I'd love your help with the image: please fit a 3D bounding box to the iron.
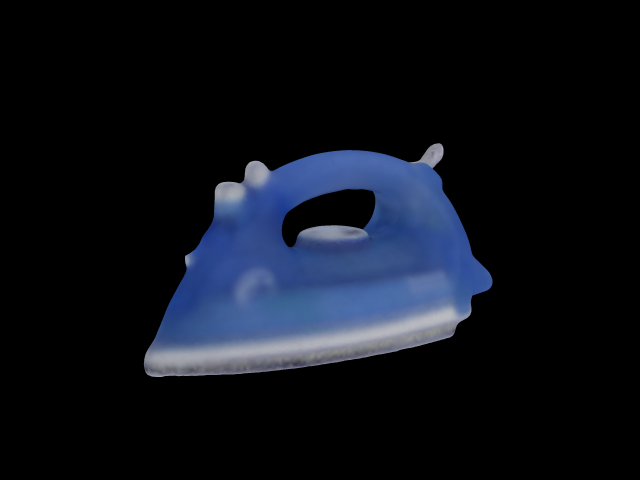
[{"bbox_3d":[0.004,0.001,0.400,0.259,0.141,0.118,-5,9,-36],"label":"iron"}]
